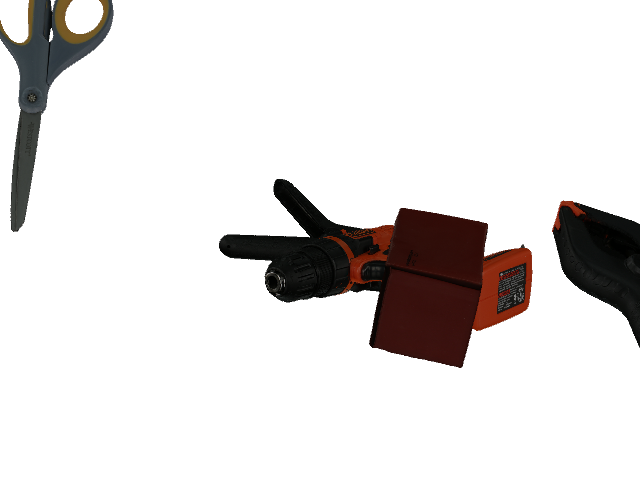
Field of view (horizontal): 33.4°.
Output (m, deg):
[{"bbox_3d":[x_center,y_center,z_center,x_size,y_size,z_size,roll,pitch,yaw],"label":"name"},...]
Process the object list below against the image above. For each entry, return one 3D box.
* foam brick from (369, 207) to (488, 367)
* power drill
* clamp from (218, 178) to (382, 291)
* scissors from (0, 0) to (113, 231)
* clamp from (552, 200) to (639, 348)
[{"bbox_3d":[0.060,0.023,0.585,0.053,0.051,0.078,12,27,6],"label":"foam brick"},{"bbox_3d":[0.070,0.029,0.909,0.188,0.057,0.184,12,18,37],"label":"power drill"},{"bbox_3d":[0.002,0.009,1.171,0.210,0.036,0.164,27,36,16],"label":"clamp"},{"bbox_3d":[-0.187,-0.109,0.762,0.096,0.202,0.016,-10,-13,-11],"label":"scissors"},{"bbox_3d":[0.231,0.029,0.727,0.120,0.039,0.172,-6,44,-28],"label":"clamp"}]
